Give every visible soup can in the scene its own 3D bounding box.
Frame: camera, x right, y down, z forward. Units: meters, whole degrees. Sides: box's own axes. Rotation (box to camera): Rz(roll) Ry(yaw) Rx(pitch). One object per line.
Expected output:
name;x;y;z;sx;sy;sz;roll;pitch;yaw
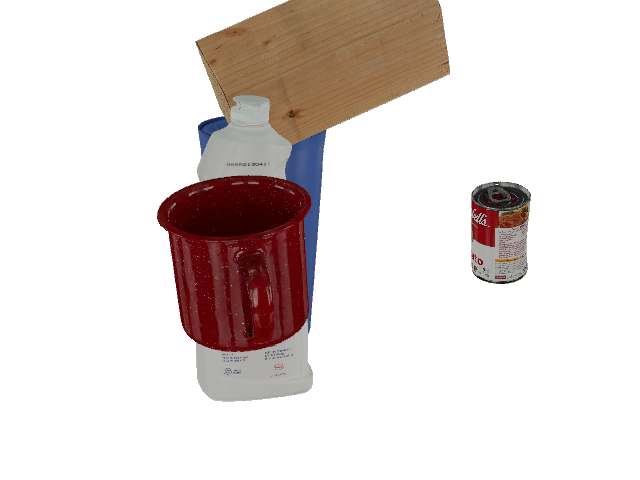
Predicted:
soup can;0.211;-0.009;1.251;0.068;0.102;0.068;-3;30;2

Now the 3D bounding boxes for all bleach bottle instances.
bleach bottle;-0.053;0.006;0.884;0.102;0.251;0.068;-4;20;-19

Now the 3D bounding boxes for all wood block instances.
wood block;0.004;-0.167;0.979;0.206;0.090;0.091;-24;-39;-5

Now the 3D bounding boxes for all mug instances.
mug;-0.046;0.020;0.647;0.093;0.081;0.117;-11;27;-14

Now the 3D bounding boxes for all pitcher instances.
pitcher;-0.063;-0.007;1.131;0.145;0.243;0.148;17;24;42
